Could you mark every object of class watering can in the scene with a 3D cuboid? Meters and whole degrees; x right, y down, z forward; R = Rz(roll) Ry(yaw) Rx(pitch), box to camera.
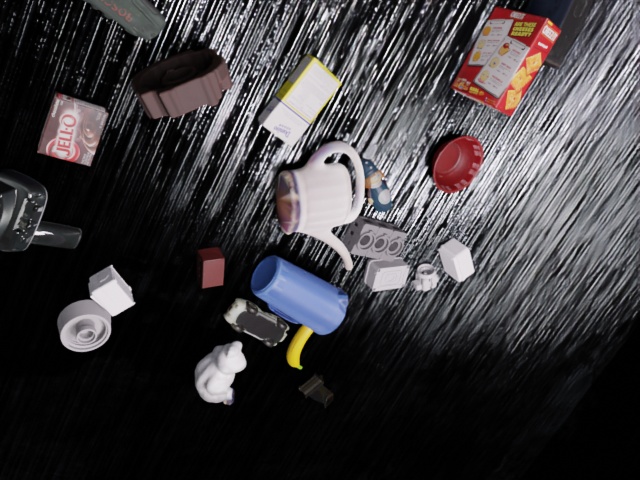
[{"bbox_3d":[0.004,-0.061,1.218,0.225,0.105,0.341,-10,117,-23],"label":"watering can"}]

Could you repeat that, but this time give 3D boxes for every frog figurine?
[{"bbox_3d":[-0.250,0.323,1.285,0.122,0.141,0.155,14,135,-5],"label":"frog figurine"}]
